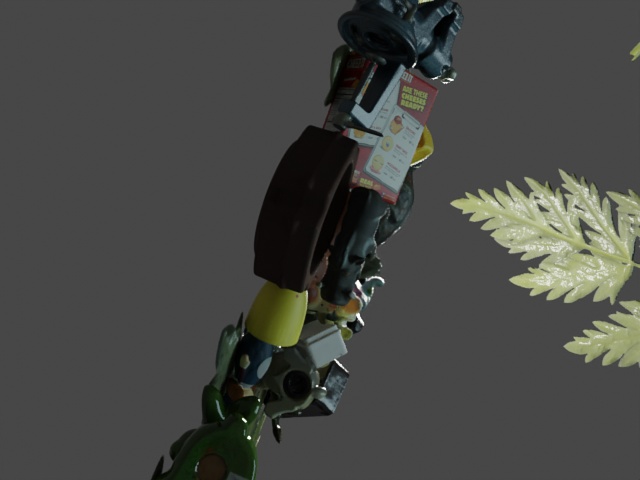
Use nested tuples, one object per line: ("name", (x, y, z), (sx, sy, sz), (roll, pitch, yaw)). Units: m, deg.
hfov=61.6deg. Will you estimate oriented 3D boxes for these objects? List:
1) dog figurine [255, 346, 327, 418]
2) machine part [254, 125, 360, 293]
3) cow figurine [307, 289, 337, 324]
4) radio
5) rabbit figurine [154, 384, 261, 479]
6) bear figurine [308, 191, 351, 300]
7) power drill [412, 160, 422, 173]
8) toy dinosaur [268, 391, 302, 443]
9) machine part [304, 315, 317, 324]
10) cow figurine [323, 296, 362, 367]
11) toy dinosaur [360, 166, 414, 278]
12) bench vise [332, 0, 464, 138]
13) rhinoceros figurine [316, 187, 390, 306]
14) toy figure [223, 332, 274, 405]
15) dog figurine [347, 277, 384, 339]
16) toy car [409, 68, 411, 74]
("dog figurine", (-0.057, 0.243, 0.991), (0.121, 0.172, 0.190), (-59, 166, 0))
("machine part", (-0.020, -0.044, 0.769), (0.201, 0.087, 0.201), (106, 9, -46))
("cow figurine", (-0.019, 0.113, 1.060), (0.195, 0.127, 0.085), (83, 24, -80))
("radio", (-0.041, 0.390, 1.409), (0.230, 0.073, 0.131), (-21, -149, 44))
("rabbit figurine", (-0.149, 0.279, 0.722), (0.170, 0.121, 0.159), (145, -38, -70))
("bear figurine", (-0.001, -0.002, 0.966), (0.196, 0.120, 0.132), (-50, -153, 1))
("power drill", (0.154, -0.213, 1.230), (0.207, 0.086, 0.231), (-25, 117, -50))
("toy dinosaur", (-0.053, 0.252, 1.309), (0.198, 0.105, 0.471), (94, 6, -52))
("machine part", (-0.016, 0.152, 1.208), (0.243, 0.079, 0.079), (-46, 163, -26))
("cow figurine", (0.033, 0.177, 1.131), (0.167, 0.068, 0.098), (-53, -177, 13))
("toy dinosaur", (0.114, -0.064, 1.111), (0.405, 0.192, 0.131), (-48, -172, 11))
("bench vise", (0.097, -0.247, 0.754), (0.223, 0.129, 0.240), (34, 82, -49))
("rhinoceros figurine", (0.054, 0.011, 0.847), (0.112, 0.073, 0.190), (-10, 120, -84))
("toy figure", (-0.123, 0.222, 0.873), (0.064, 0.058, 0.154), (22, 90, -44))
("dog figurine", (0.046, 0.153, 1.321), (0.219, 0.192, 0.108), (-56, 132, -24))
("toy car", (0.151, -0.339, 1.123), (0.102, 0.109, 0.162), (114, 0, -47))
